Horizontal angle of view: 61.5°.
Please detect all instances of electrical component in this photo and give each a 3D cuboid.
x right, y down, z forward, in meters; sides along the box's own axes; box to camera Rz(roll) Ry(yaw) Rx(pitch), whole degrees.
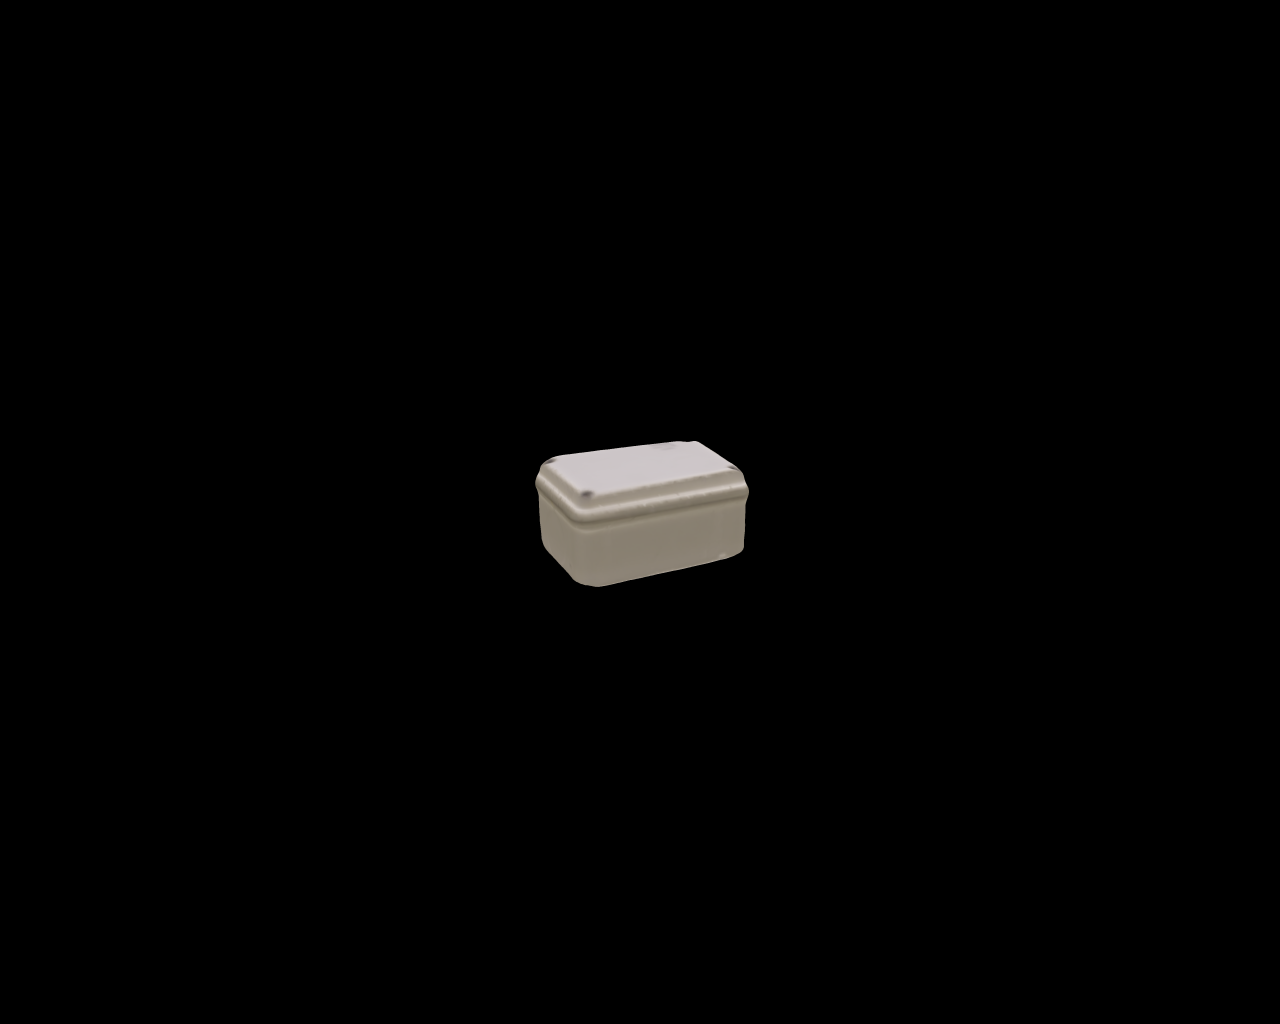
[{"bbox_3d":[0.001,-0.003,0.650,0.113,0.057,0.078,-10,24,-22],"label":"electrical component"}]
